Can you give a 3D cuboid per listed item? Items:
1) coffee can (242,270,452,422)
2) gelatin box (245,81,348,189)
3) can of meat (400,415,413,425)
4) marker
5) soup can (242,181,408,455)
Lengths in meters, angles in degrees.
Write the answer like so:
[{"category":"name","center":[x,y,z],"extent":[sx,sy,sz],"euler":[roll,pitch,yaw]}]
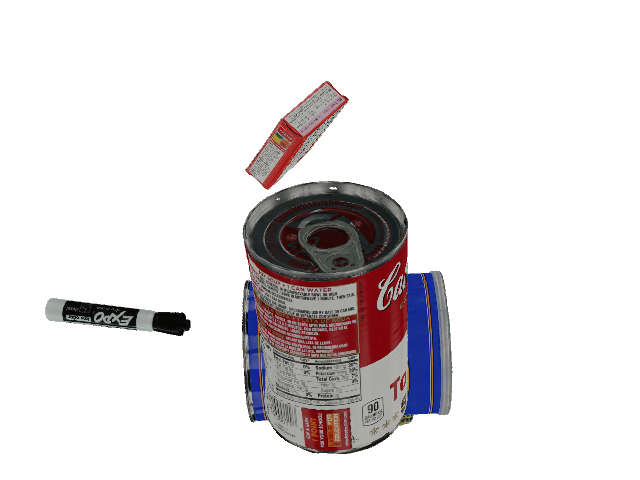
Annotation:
[{"category":"coffee can","center":[0.019,0.076,0.764],"extent":[0.140,0.103,0.103],"euler":[-3,0,1]},{"category":"gelatin box","center":[-0.021,-0.095,0.956],"extent":[0.073,0.030,0.089],"euler":[-50,-1,43]},{"category":"can of meat","center":[0.074,0.190,1.361],"extent":[0.102,0.084,0.057],"euler":[-1,24,-17]},{"category":"marker","center":[-0.164,0.062,0.864],"extent":[0.121,0.020,0.020],"euler":[5,1,13]},{"category":"soup can","center":[0.004,0.035,0.465],"extent":[0.068,0.102,0.068],"euler":[-3,35,2]}]
